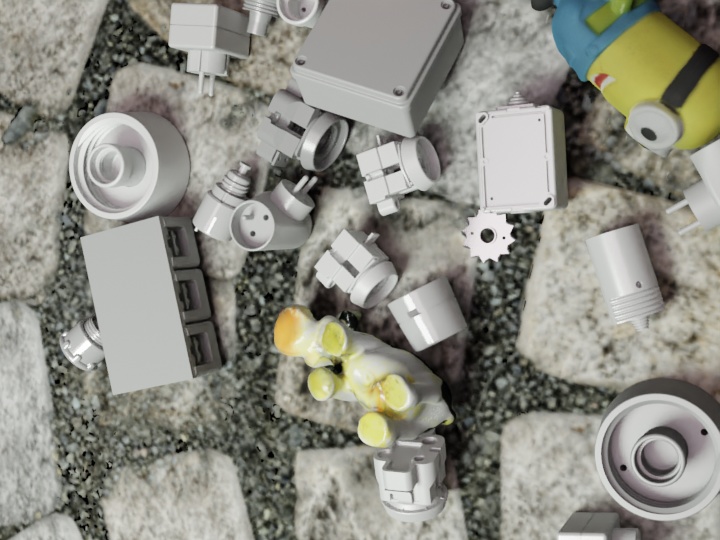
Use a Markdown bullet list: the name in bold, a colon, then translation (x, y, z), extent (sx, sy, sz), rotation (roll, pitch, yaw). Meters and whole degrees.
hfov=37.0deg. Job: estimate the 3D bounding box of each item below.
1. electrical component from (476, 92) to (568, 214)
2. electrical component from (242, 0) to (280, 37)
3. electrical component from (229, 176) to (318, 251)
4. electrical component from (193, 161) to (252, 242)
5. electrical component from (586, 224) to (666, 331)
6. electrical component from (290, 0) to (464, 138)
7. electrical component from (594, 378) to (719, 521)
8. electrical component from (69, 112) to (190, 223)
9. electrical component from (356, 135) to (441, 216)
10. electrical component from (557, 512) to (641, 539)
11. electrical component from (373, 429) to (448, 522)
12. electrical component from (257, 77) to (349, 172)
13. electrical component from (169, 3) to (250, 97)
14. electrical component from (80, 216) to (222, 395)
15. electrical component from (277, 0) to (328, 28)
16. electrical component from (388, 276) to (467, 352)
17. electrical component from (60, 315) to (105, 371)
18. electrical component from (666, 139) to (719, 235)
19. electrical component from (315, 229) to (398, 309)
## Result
- **electrical component**: translation (0.132, -0.094, 0.865), extent (0.062, 0.061, 0.096), rotation (-2, 92, 23)
- **electrical component**: translation (-0.085, -0.240, 0.957), extent (0.043, 0.043, 0.062), rotation (18, 100, 20)
- **electrical component**: translation (-0.067, -0.052, 0.940), extent (0.044, 0.077, 0.079), rotation (45, 107, 14)
- **electrical component**: translation (-0.121, -0.062, 0.982), extent (0.040, 0.040, 0.078), rotation (34, 104, 17)
- **electrical component**: translation (0.211, 0.008, 0.848), extent (0.043, 0.043, 0.081), rotation (-18, 86, 22)
- **electrical component**: translation (0.016, -0.179, 0.889), extent (0.109, 0.056, 0.108), rotation (21, 70, 20)
- **electrical component**: translation (0.235, 0.142, 0.835), extent (0.108, 0.060, 0.108), rotation (1, 93, 22)
- **electrical component**: translation (-0.222, -0.097, 1.010), extent (0.108, 0.060, 0.108), rotation (1, 93, 22)
- **electrical component**: translation (0.035, -0.086, 0.915), extent (0.055, 0.048, 0.066), rotation (-18, 86, 30)
- **electrical component**: translation (0.202, 0.223, 0.850), extent (0.077, 0.066, 0.047), rotation (-5, 91, 22)
- **electrical component**: translation (0.044, 0.175, 0.911), extent (0.058, 0.078, 0.057), rotation (1, 112, 21)
- **electrical component**: translation (-0.048, -0.121, 0.940), extent (0.057, 0.058, 0.078), rotation (32, 103, 20)
- **electrical component**: translation (-0.136, -0.195, 0.967), extent (0.047, 0.066, 0.076), rotation (7, 95, 22)
- **electrical component**: translation (-0.192, 0.032, 1.003), extent (0.089, 0.062, 0.150), rotation (-13, 88, 22)
- **electrical component**: translation (-0.045, -0.231, 0.939), extent (0.040, 0.046, 0.040), rotation (1, 93, 22)
- **electrical component**: translation (0.058, 0.038, 0.907), extent (0.055, 0.055, 0.047), rotation (-28, 86, 21)
- **electrical component**: translation (-0.256, 0.064, 1.041), extent (0.062, 0.048, 0.048), rotation (-42, 77, 12)
- **electrical component**: translation (0.274, -0.055, 0.818), extent (0.079, 0.044, 0.077), rotation (-31, 85, 23)
- **electrical component**: translation (0.000, 0.000, 0.933), extent (0.055, 0.048, 0.066), rotation (46, 108, 22)
